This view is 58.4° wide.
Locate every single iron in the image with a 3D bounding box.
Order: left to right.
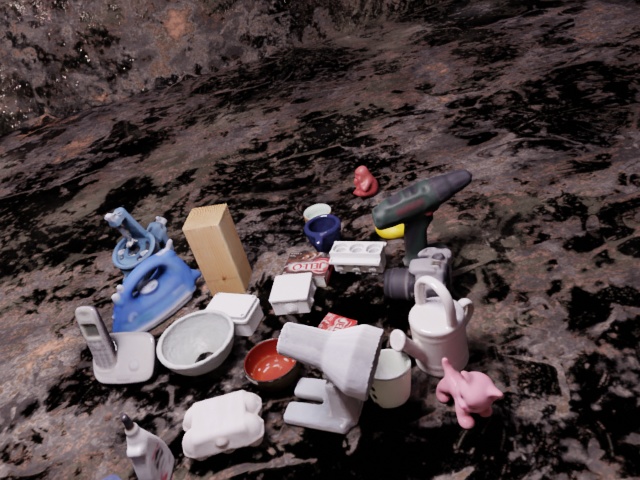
[{"bbox_3d":[-0.413,0.118,1.361,0.118,0.142,0.259,14,44,35],"label":"iron"}]

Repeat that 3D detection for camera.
[{"bbox_3d":[0.209,0.077,1.221,0.136,0.101,0.143,-1,37,20],"label":"camera"}]

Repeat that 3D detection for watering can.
[{"bbox_3d":[0.207,0.153,1.032,0.100,0.194,0.173,14,44,36],"label":"watering can"}]

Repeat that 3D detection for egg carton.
[{"bbox_3d":[-0.173,0.335,1.028,0.150,0.069,0.107,-16,34,-1],"label":"egg carton"}]

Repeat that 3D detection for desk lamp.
[{"bbox_3d":[0.019,0.230,0.977,0.202,0.214,0.118,1,38,22],"label":"desk lamp"}]

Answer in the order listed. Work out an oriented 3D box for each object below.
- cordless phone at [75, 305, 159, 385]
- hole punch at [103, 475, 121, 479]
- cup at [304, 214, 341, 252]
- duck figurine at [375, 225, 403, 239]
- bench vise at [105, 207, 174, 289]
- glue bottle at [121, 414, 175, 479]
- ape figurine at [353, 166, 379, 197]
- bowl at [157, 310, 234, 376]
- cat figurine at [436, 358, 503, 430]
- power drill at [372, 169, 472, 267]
[{"bbox_3d":[-0.423,0.212,1.193,0.147,0.185,0.094,-7,35,12],"label":"cordless phone"},{"bbox_3d":[-0.329,0.447,0.909,0.100,0.091,0.109,15,45,36],"label":"hole punch"},{"bbox_3d":[0.013,0.005,1.402,0.091,0.095,0.118,-6,35,13],"label":"cup"},{"bbox_3d":[0.186,-0.057,1.433,0.104,0.086,0.077,-19,35,-6],"label":"duck figurine"},{"bbox_3d":[-0.484,-0.010,1.499,0.121,0.220,0.207,-10,35,8],"label":"bench vise"},{"bbox_3d":[-0.295,0.350,0.960,0.037,0.173,0.078,-10,35,7],"label":"glue bottle"},{"bbox_3d":[0.123,-0.167,1.606,0.076,0.092,0.078,-8,35,11],"label":"ape figurine"},{"bbox_3d":[-0.251,0.228,1.204,0.167,0.075,0.167,-10,35,7],"label":"bowl"},{"bbox_3d":[0.245,0.246,0.954,0.067,0.118,0.127,-26,36,-15],"label":"cat figurine"},{"bbox_3d":[0.236,-0.041,1.283,0.229,0.209,0.075,-16,34,-1],"label":"power drill"}]
